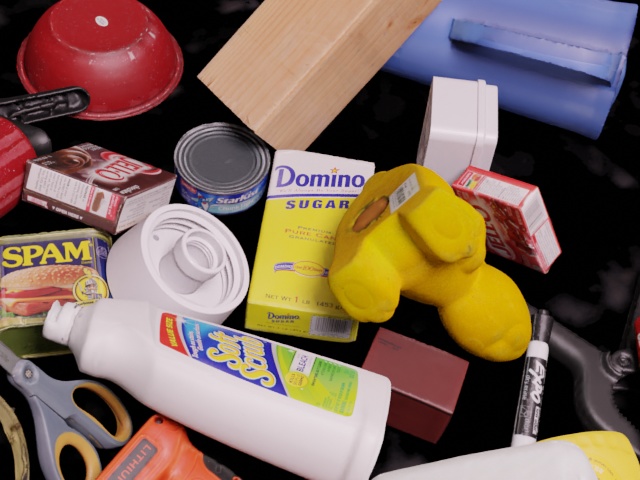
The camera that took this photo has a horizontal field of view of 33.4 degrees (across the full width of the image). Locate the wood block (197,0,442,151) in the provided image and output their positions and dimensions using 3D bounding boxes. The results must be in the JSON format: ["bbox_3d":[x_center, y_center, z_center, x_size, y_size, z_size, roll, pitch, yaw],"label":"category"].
[{"bbox_3d":[0.001,-0.184,0.966,0.206,0.090,0.091,-47,65,6],"label":"wood block"}]

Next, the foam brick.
[{"bbox_3d":[0.069,0.113,0.832,0.078,0.051,0.053,22,51,8],"label":"foam brick"}]

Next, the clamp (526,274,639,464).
[{"bbox_3d":[0.250,0.102,0.876,0.164,0.036,0.210,-15,55,-16],"label":"clamp"}]

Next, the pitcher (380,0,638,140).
[{"bbox_3d":[0.175,-0.191,1.033,0.243,0.149,0.145,16,57,8],"label":"pitcher"}]

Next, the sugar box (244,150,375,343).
[{"bbox_3d":[-0.006,0.001,0.913,0.093,0.048,0.176,8,52,-2],"label":"sugar box"}]

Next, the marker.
[{"bbox_3d":[0.168,0.113,0.844,0.020,0.020,0.121,13,69,2],"label":"marker"}]

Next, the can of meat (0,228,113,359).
[{"bbox_3d":[-0.211,0.043,0.843,0.102,0.057,0.084,-6,55,-13],"label":"can of meat"}]

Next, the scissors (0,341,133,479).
[{"bbox_3d":[-0.201,0.112,0.725,0.016,0.201,0.096,-13,56,31],"label":"scissors"}]

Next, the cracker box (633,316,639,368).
[{"bbox_3d":[0.357,0.139,0.815,0.213,0.072,0.164,15,51,-13],"label":"cracker box"}]

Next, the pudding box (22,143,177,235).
[{"bbox_3d":[-0.183,-0.045,0.895,0.090,0.039,0.113,19,18,9],"label":"pudding box"}]

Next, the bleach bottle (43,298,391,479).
[{"bbox_3d":[-0.078,0.101,0.763,0.251,0.068,0.102,19,24,1],"label":"bleach bottle"}]

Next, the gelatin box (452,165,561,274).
[{"bbox_3d":[0.159,-0.017,0.910,0.073,0.089,0.030,24,65,42],"label":"gelatin box"}]

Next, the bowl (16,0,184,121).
[{"bbox_3d":[-0.212,-0.191,1.029,0.162,0.055,0.162,4,52,-6],"label":"bowl"}]

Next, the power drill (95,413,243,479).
[{"bbox_3d":[-0.075,0.219,0.726,0.188,0.057,0.184,31,50,12],"label":"power drill"}]

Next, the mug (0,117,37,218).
[{"bbox_3d":[-0.287,-0.043,0.866,0.093,0.117,0.081,35,35,1],"label":"mug"}]

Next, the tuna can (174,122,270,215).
[{"bbox_3d":[-0.088,-0.064,0.959,0.086,0.034,0.086,4,52,-5],"label":"tuna can"}]

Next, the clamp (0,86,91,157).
[{"bbox_3d":[-0.292,-0.110,0.950,0.171,0.039,0.120,7,25,14],"label":"clamp"}]

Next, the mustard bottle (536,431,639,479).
[{"bbox_3d":[0.202,0.233,0.752,0.096,0.058,0.191,-7,54,-9],"label":"mustard bottle"}]
